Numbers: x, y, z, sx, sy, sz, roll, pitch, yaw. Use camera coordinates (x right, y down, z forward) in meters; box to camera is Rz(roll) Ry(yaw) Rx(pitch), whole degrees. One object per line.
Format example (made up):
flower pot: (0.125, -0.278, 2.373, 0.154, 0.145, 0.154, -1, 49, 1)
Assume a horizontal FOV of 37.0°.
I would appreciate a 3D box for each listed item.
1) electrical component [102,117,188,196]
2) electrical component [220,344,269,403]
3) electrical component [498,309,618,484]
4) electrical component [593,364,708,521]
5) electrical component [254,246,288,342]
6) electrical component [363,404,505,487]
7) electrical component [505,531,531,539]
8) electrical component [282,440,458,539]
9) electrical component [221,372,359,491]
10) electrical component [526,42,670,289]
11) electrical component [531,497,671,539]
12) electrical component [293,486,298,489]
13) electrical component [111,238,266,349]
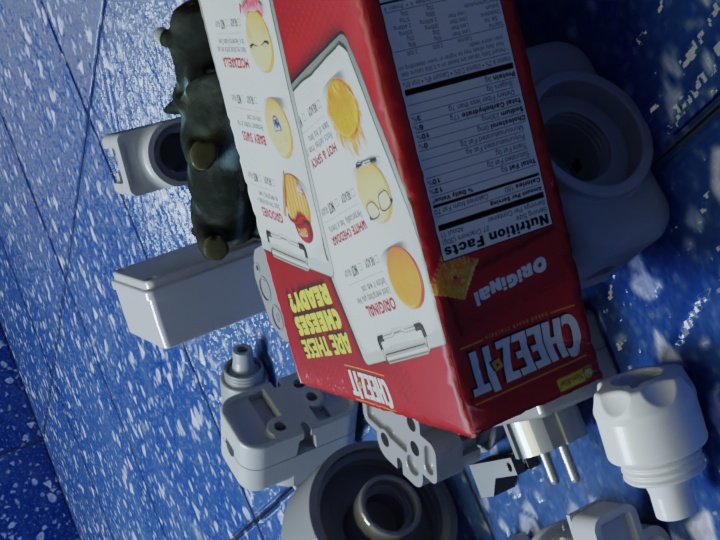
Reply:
electrical component: (-0.149, -0.093, 0.852, 0.056, 0.089, 0.050, 11, 117, 62)
electrical component: (-0.101, 0.094, 0.936, 0.043, 0.043, 0.062, 42, 141, 47)
electrical component: (0.087, 0.068, 0.523, 0.083, 0.047, 0.075, -32, 78, 65)
electrical component: (0.125, 0.074, 0.453, 0.043, 0.043, 0.062, -6, 103, 65)
electrical component: (-0.034, 0.008, 0.727, 0.080, 0.051, 0.080, 44, 144, 45)
electrical component: (0.045, 0.082, 0.608, 0.078, 0.057, 0.058, 36, 137, 52)
electrical component: (0.079, 0.198, 0.624, 0.055, 0.050, 0.089, 53, 149, 35)
electrical component: (0.010, 0.160, 0.681, 0.108, 0.108, 0.060, 60, 147, 23)
electrical component: (-0.052, 0.118, 0.788, 0.053, 0.095, 0.059, 50, 148, 38)
electrical component: (0.082, -0.043, 0.448, 0.095, 0.054, 0.059, 65, 155, 14)
electrical component: (0.113, 0.149, 0.513, 0.057, 0.058, 0.078, -14, 94, 63)
electrical component: (-0.046, 0.151, 0.865, 0.065, 0.044, 0.044, -155, 52, -64)
electrical component: (-0.131, 0.015, 0.868, 0.109, 0.109, 0.056, 10, 118, 63)
